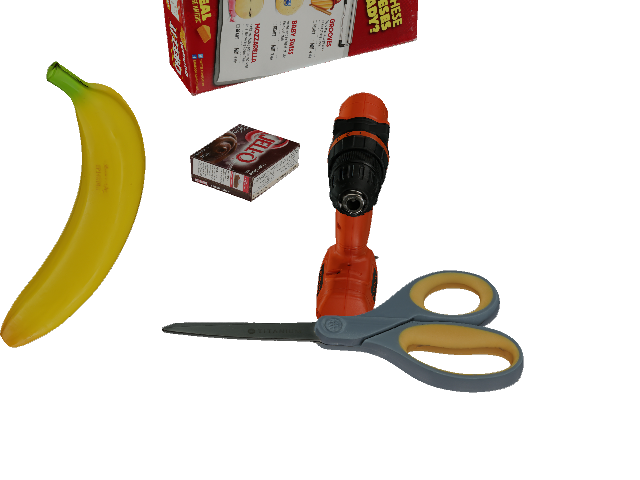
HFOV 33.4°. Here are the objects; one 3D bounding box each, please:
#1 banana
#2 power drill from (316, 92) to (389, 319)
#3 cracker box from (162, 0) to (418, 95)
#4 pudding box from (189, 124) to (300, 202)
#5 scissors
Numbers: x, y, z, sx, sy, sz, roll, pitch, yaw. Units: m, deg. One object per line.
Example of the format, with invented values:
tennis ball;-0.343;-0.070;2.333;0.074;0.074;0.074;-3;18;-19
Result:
banana;-0.146;-0.016;0.647;0.069;0.198;0.037;7;29;-20
power drill;0.030;-0.018;0.957;0.057;0.188;0.184;8;32;3
cracker box;-0.026;-0.228;0.888;0.213;0.164;0.072;-18;41;-18
pudding box;-0.090;-0.096;1.293;0.090;0.039;0.113;19;37;23
scissors;0.019;0.041;0.620;0.202;0.016;0.096;12;41;11
